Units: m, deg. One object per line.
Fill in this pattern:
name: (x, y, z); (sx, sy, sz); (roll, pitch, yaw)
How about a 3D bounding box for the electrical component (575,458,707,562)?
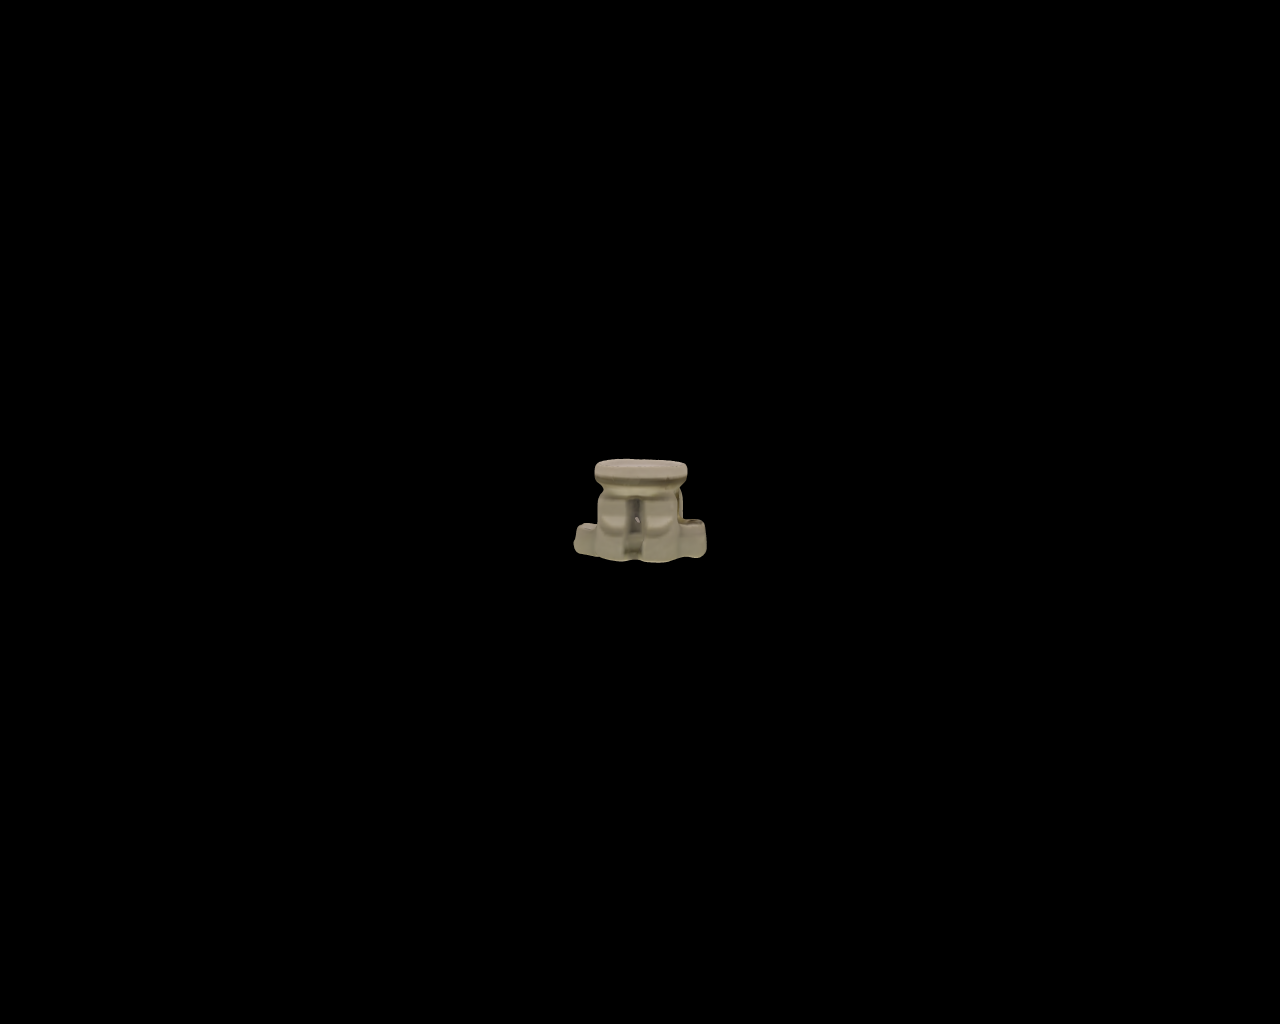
electrical component: (0.001, -0.003, 0.650); (0.078, 0.057, 0.058); (1, 8, 9)
